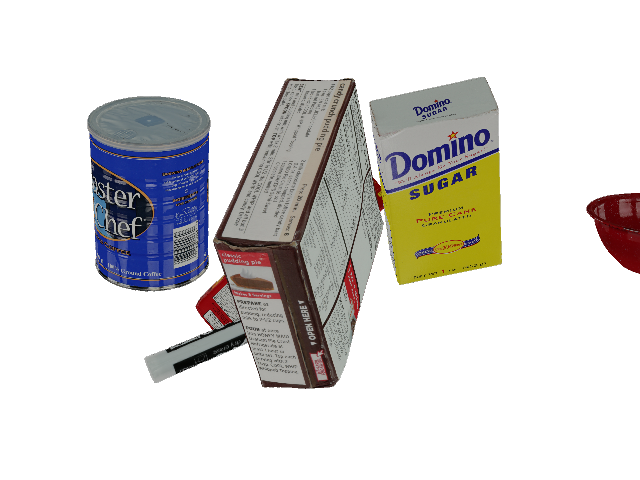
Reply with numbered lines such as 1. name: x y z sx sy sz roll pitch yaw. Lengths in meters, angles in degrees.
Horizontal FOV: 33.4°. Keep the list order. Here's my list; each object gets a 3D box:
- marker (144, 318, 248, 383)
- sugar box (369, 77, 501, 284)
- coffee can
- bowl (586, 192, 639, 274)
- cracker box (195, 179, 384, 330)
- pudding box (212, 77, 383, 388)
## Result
1. marker: -0.060 0.065 0.728 0.121 0.020 0.020 -22 5 -13
2. sugar box: 0.095 -0.042 0.852 0.093 0.048 0.176 -12 -41 1
3. coffee can: -0.147 -0.042 0.930 0.103 0.140 0.103 3 30 -2
4. bowl: 0.342 -0.002 1.049 0.162 0.055 0.162 0 17 0
5. cracker box: -0.032 0.013 1.260 0.214 0.072 0.164 -43 -2 29
6. pudding box: -0.005 -0.005 0.473 0.039 0.090 0.113 0 43 17
